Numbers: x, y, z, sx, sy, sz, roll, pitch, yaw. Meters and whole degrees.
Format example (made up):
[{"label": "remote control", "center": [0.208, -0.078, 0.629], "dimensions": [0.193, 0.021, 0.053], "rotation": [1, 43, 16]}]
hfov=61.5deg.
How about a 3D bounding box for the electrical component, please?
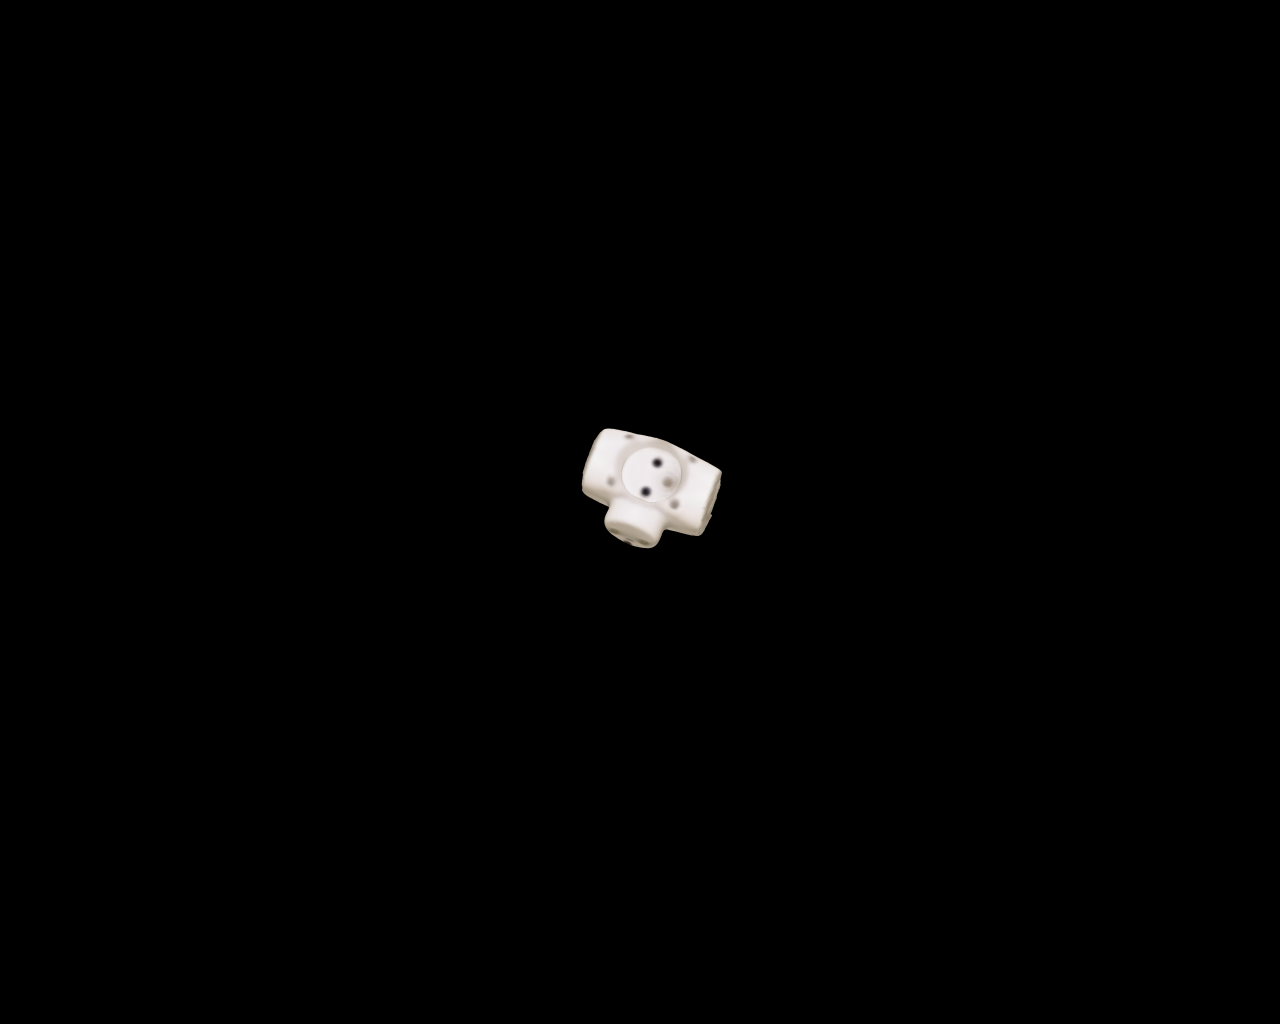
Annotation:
[{"label": "electrical component", "center": [0.001, -0.003, 0.650], "dimensions": [0.077, 0.079, 0.044], "rotation": [21, -18, 7]}]
